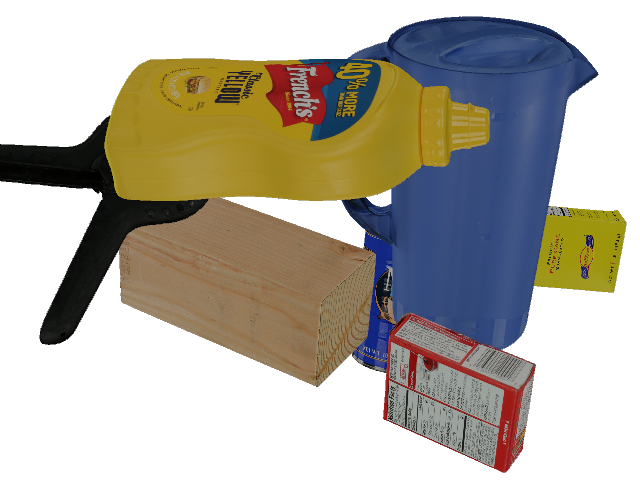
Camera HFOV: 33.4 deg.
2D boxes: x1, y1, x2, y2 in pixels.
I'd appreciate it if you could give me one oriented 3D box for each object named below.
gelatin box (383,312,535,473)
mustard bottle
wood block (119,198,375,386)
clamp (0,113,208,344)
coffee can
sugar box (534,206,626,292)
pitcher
[{"bbox_3d":[0.083,0.093,0.655,0.089,0.073,0.030,21,42,26],"label":"gelatin box"},{"bbox_3d":[-0.009,-0.059,0.558,0.192,0.058,0.096,2,38,11],"label":"mustard bottle"},{"bbox_3d":[-0.066,0.034,0.923,0.206,0.090,0.090,20,34,25],"label":"wood block"},{"bbox_3d":[-0.138,-0.030,0.723,0.209,0.165,0.036,-23,-22,-22],"label":"clamp"},{"bbox_3d":[0.088,0.050,1.038,0.103,0.140,0.103,5,11,-1],"label":"coffee can"},{"bbox_3d":[0.262,0.007,1.256,0.176,0.093,0.048,3,21,0],"label":"sugar box"},{"bbox_3d":[0.102,-0.039,0.807,0.144,0.243,0.149,-23,36,-38],"label":"pitcher"}]
